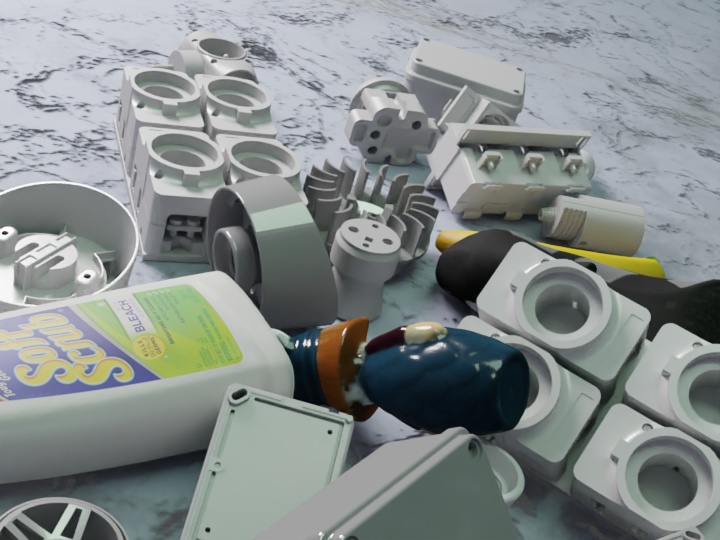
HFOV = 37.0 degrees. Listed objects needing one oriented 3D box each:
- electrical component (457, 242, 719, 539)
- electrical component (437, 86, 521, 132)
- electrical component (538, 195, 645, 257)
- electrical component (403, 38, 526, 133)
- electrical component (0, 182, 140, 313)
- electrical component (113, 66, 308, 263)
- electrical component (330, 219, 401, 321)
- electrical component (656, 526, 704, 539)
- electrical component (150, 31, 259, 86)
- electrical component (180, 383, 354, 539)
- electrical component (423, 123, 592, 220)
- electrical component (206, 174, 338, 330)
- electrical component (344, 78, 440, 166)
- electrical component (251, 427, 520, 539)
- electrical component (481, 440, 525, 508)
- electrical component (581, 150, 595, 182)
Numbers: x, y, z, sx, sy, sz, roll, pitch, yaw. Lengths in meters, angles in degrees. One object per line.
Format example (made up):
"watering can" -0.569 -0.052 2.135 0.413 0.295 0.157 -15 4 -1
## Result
"electrical component" 0.142 0.075 0.609 0.186 0.060 0.105 31 75 20
"electrical component" 0.105 -0.124 0.945 0.081 0.042 0.064 34 6 -25
"electrical component" 0.184 -0.038 0.871 0.081 0.043 0.043 10 33 -11
"electrical component" 0.096 -0.167 1.014 0.113 0.057 0.078 18 32 1
"electrical component" -0.180 -0.001 0.617 0.099 0.064 0.099 12 32 -8
"electrical component" -0.112 -0.082 0.780 0.105 0.060 0.186 3 35 -22
"electrical component" 0.000 0.000 0.712 0.045 0.055 0.045 12 32 -8
"electrical component" 0.133 0.175 0.509 0.096 0.061 0.061 -11 41 -25
"electrical component" -0.138 -0.169 0.915 0.079 0.044 0.077 -7 39 -33
"electrical component" -0.046 0.112 0.502 0.062 0.061 0.096 16 61 -3
"electrical component" 0.125 -0.080 0.886 0.121 0.078 0.063 -1 58 -26
"electrical component" -0.054 -0.009 0.665 0.064 0.099 0.099 -10 41 -27
"electrical component" 0.023 -0.128 0.919 0.078 0.058 0.057 4 37 -21
"electrical component" 0.020 0.139 0.457 0.109 0.056 0.108 -26 97 -48
"electrical component" 0.054 0.121 0.552 0.045 0.055 0.045 13 32 -8
"electrical component" 0.196 -0.093 0.970 0.035 0.035 0.061 26 30 14
